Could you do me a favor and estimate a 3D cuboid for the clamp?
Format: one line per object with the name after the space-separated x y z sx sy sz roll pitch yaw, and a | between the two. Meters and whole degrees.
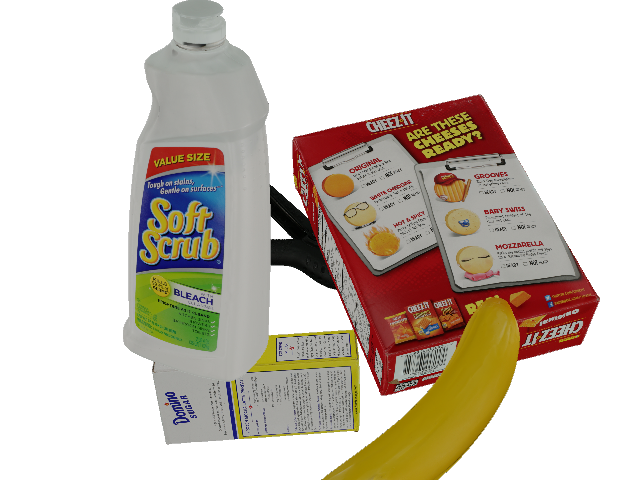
-0.016 0.011 1.141 0.210 0.036 0.164 24 35 13 | clamp

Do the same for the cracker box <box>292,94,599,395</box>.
0.087 -0.001 0.816 0.164 0.214 0.072 -14 -37 -12 | cracker box

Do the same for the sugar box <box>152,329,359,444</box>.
-0.054 0.129 0.939 0.176 0.093 0.048 -2 36 1 | sugar box

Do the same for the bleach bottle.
-0.081 -0.030 0.679 0.103 0.251 0.068 16 37 20 | bleach bottle

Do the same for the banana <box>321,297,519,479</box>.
0.059 0.094 0.589 0.197 0.037 0.070 -37 38 -28 | banana
